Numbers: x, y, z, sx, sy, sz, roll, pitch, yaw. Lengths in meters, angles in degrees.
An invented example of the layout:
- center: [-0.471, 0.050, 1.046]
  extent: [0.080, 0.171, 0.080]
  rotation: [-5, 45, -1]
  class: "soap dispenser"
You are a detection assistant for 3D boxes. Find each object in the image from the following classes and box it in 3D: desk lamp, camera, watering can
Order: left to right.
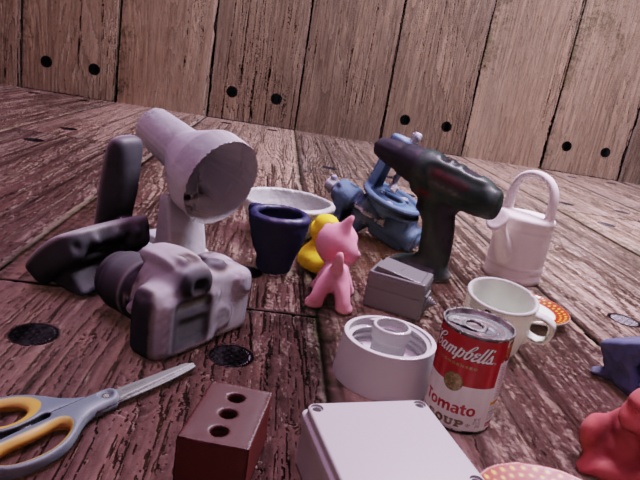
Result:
- center: [-0.168, 0.048, 0.632]
  extent: [0.136, 0.101, 0.144]
  rotation: [20, 20, 30]
  class: "camera"
- center: [-0.193, -0.062, 0.781]
  extent: [0.202, 0.213, 0.118]
  rotation: [21, 21, 34]
  class: "desk lamp"
- center: [0.354, -0.025, 0.997]
  extent: [0.100, 0.194, 0.173]
  rotation: [18, 19, 26]
  class: "watering can"

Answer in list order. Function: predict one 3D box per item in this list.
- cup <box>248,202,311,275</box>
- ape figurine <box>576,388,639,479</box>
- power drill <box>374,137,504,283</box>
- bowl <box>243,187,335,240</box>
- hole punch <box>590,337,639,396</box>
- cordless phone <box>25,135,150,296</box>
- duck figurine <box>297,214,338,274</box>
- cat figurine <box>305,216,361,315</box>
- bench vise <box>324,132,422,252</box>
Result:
- center: [-0.074, -0.002, 0.857]
  extent: [0.092, 0.095, 0.117]
  rotation: [-7, 24, -44]
  class: "cup"
- center: [0.275, 0.169, 0.499]
  extent: [0.076, 0.092, 0.077]
  rotation: [2, 18, -24]
  class: "ape figurine"
- center: [0.174, -0.046, 0.942]
  extent: [0.228, 0.208, 0.076]
  rotation: [18, 19, 25]
  class: "power drill"
- center: [-0.061, -0.040, 1.022]
  extent: [0.167, 0.075, 0.167]
  rotation: [9, 17, -2]
  class: "bowl"
- center: [0.392, 0.138, 0.668]
  extent: [0.109, 0.091, 0.101]
  rotation: [4, 18, -19]
  class: "hole punch"
- center: [-0.277, -0.037, 0.703]
  extent: [0.094, 0.185, 0.148]
  rotation: [15, 18, 19]
  class: "cordless phone"
- center: [0.008, 0.003, 0.901]
  extent: [0.078, 0.086, 0.104]
  rotation: [3, 18, -22]
  class: "duck figurine"
- center: [0.023, 0.024, 0.787]
  extent: [0.067, 0.118, 0.128]
  rotation: [9, 17, 0]
  class: "cat figurine"
- center: [0.104, -0.102, 1.065]
  extent: [0.207, 0.220, 0.122]
  rotation: [13, 17, 10]
  class: "bench vise"
